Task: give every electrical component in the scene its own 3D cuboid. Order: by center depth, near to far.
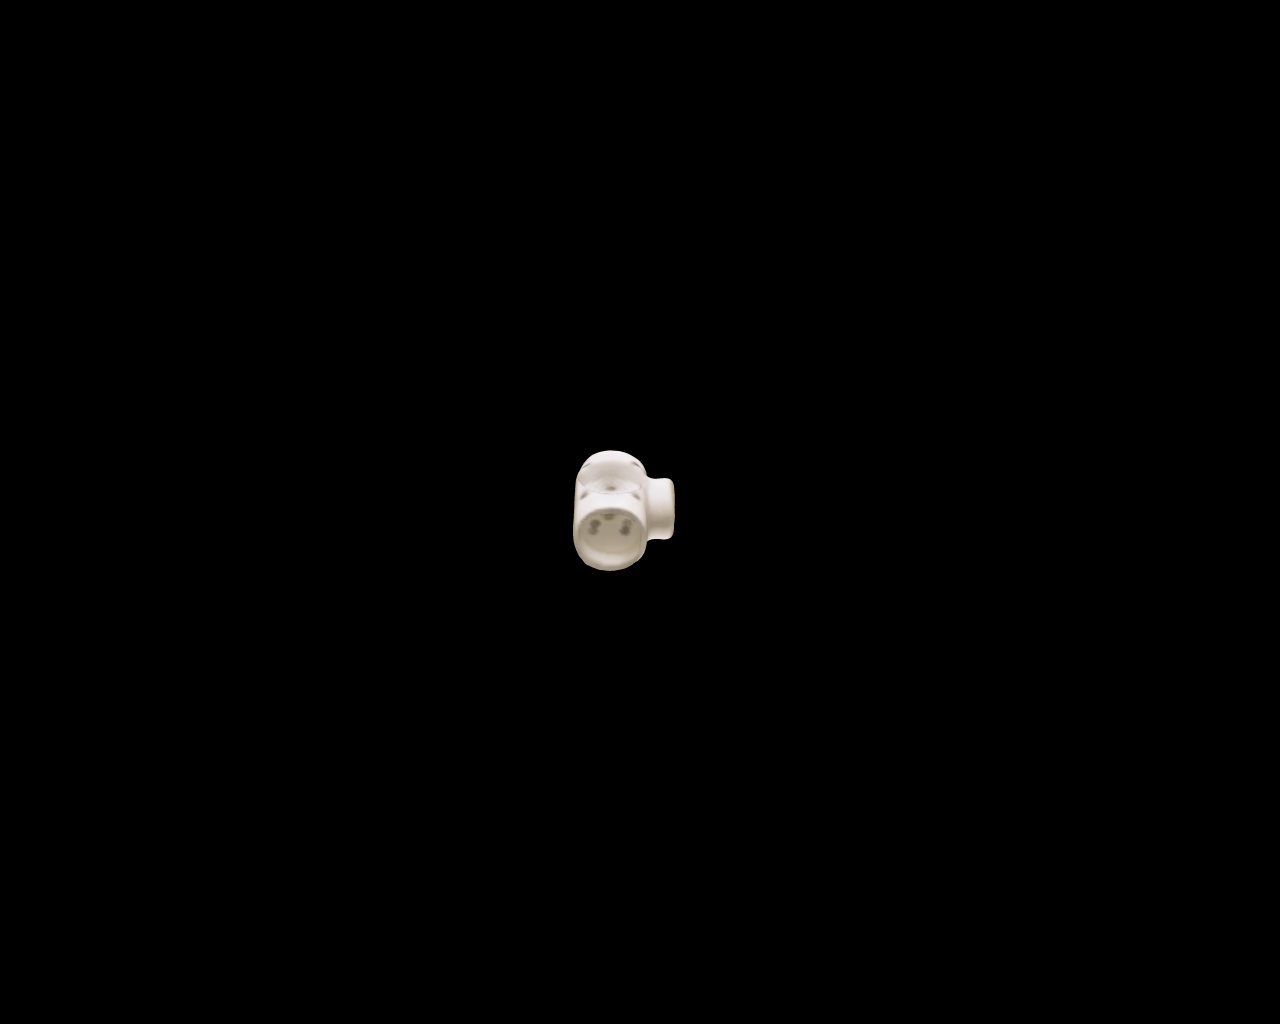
[{"bbox_3d":[0.001,-0.003,0.650,0.079,0.044,0.077,0,29,0],"label":"electrical component"}]
